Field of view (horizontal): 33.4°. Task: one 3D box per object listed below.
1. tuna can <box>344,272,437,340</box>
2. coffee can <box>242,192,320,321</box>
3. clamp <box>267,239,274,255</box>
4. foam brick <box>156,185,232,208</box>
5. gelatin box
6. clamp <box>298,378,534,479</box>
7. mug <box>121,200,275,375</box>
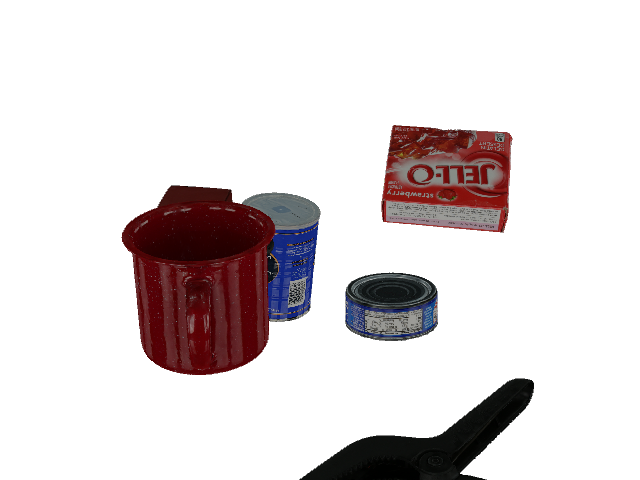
[{"bbox_3d":[0.065,0.059,0.977,0.086,0.034,0.086,-1,19,0],"label":"tuna can"},{"bbox_3d":[-0.057,0.021,1.403,0.103,0.140,0.103,5,26,-2],"label":"coffee can"},{"bbox_3d":[-0.134,0.028,1.209,0.120,0.039,0.171,0,30,30],"label":"clamp"},{"bbox_3d":[-0.100,0.001,0.858,0.053,0.078,0.051,2,24,7],"label":"foam brick"},{"bbox_3d":[0.092,-0.046,0.770,0.089,0.073,0.030,5,-37,8],"label":"gelatin box"},{"bbox_3d":[0.079,0.154,0.713,0.210,0.036,0.164,-5,28,-4],"label":"clamp"},{"bbox_3d":[-0.072,0.035,0.654,0.093,0.081,0.117,-3,25,-6],"label":"mug"}]
